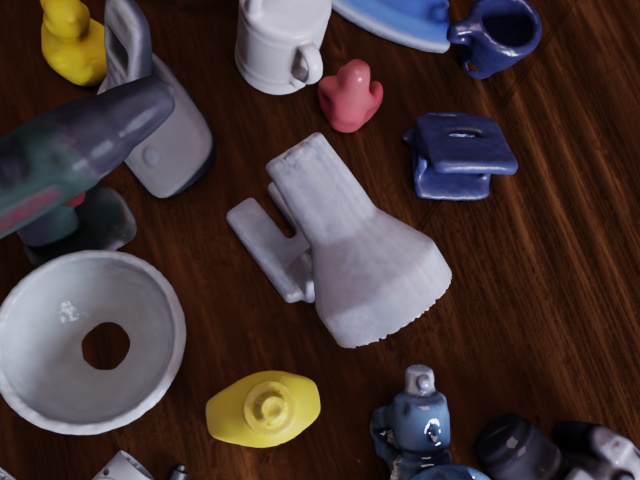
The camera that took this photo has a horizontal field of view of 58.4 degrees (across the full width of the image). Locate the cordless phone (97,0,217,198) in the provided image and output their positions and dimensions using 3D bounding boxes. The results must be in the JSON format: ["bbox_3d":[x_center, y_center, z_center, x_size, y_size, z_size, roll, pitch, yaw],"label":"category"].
[{"bbox_3d":[-0.165,-0.137,0.564,0.094,0.185,0.147,-37,83,-18],"label":"cordless phone"}]

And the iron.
[{"bbox_3d":[0.077,-0.348,0.697,0.258,0.141,0.119,36,71,1],"label":"iron"}]

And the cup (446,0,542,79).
[{"bbox_3d":[0.201,-0.244,0.715,0.118,0.095,0.091,-11,76,-14],"label":"cup"}]

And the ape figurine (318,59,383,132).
[{"bbox_3d":[0.037,-0.174,0.663,0.078,0.092,0.076,21,71,-4],"label":"ape figurine"}]

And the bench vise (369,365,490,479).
[{"bbox_3d":[0.098,0.219,0.491,0.122,0.219,0.207,-22,79,-16],"label":"bench vise"}]

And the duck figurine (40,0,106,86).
[{"bbox_3d":[-0.268,-0.227,0.623,0.078,0.086,0.104,-33,82,-18],"label":"duck figurine"}]

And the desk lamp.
[{"bbox_3d":[0.005,0.002,0.541,0.118,0.213,0.203,-37,83,-18],"label":"desk lamp"}]

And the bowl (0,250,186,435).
[{"bbox_3d":[-0.211,0.097,0.544,0.167,0.074,0.167,3,73,-10],"label":"bowl"}]

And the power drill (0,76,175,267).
[{"bbox_3d":[-0.228,-0.042,0.511,0.230,0.208,0.075,-33,82,-18],"label":"power drill"}]

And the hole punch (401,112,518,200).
[{"bbox_3d":[0.161,-0.107,0.668,0.109,0.091,0.101,0,74,-11],"label":"hole punch"}]

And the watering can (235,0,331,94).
[{"bbox_3d":[-0.044,-0.256,0.618,0.173,0.194,0.101,42,71,3],"label":"watering can"}]

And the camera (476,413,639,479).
[{"bbox_3d":[0.240,0.232,0.578,0.137,0.100,0.143,45,71,4],"label":"camera"}]
